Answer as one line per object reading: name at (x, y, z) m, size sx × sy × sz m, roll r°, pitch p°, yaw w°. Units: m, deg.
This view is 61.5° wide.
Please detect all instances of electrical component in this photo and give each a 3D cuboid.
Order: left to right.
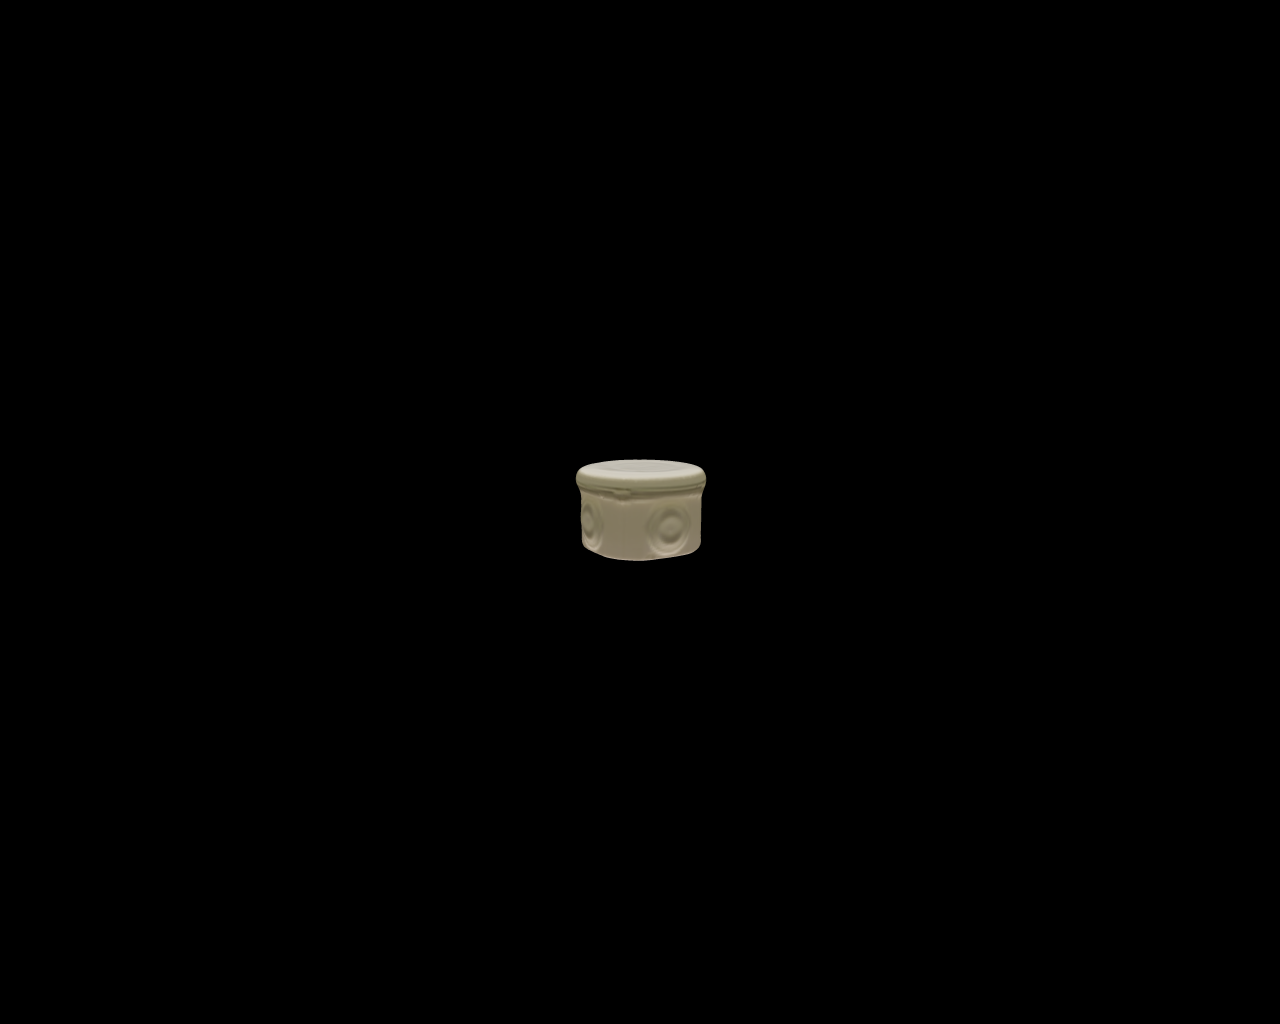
electrical component at (0.001, -0.003, 0.650) m, size 0.080 × 0.051 × 0.080 m, roll 0°, pitch 10°, yaw 0°
